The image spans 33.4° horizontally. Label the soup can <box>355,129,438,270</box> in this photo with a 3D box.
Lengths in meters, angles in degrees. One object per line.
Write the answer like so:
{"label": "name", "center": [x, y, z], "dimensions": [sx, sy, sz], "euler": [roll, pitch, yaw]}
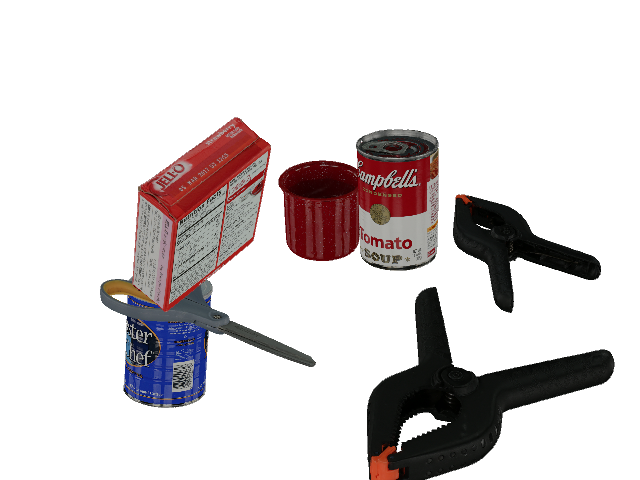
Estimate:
{"label": "soup can", "center": [0.065, -0.034, 0.895], "dimensions": [0.068, 0.102, 0.068], "euler": [-2, 26, 1]}

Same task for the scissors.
{"label": "scissors", "center": [-0.088, 0.059, 0.911], "dimensions": [0.202, 0.016, 0.096], "euler": [13, 26, 11]}

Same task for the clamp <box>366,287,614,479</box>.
{"label": "clamp", "center": [0.091, 0.105, 0.771], "dimensions": [0.165, 0.036, 0.209], "euler": [24, 40, 36]}

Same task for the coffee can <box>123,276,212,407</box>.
{"label": "coffee can", "center": [-0.187, 0.119, 1.307], "dimensions": [0.103, 0.140, 0.103], "euler": [5, 18, -2]}

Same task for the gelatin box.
{"label": "gelatin box", "center": [-0.065, -0.013, 0.572], "dimensions": [0.030, 0.089, 0.073], "euler": [38, 56, 17]}

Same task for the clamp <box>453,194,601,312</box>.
{"label": "clamp", "center": [0.199, 0.005, 1.084], "dimensions": [0.120, 0.039, 0.171], "euler": [-8, 40, -20]}

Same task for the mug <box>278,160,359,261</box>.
{"label": "mug", "center": [0.009, -0.036, 1.174], "dimensions": [0.093, 0.081, 0.117], "euler": [20, 37, 31]}
